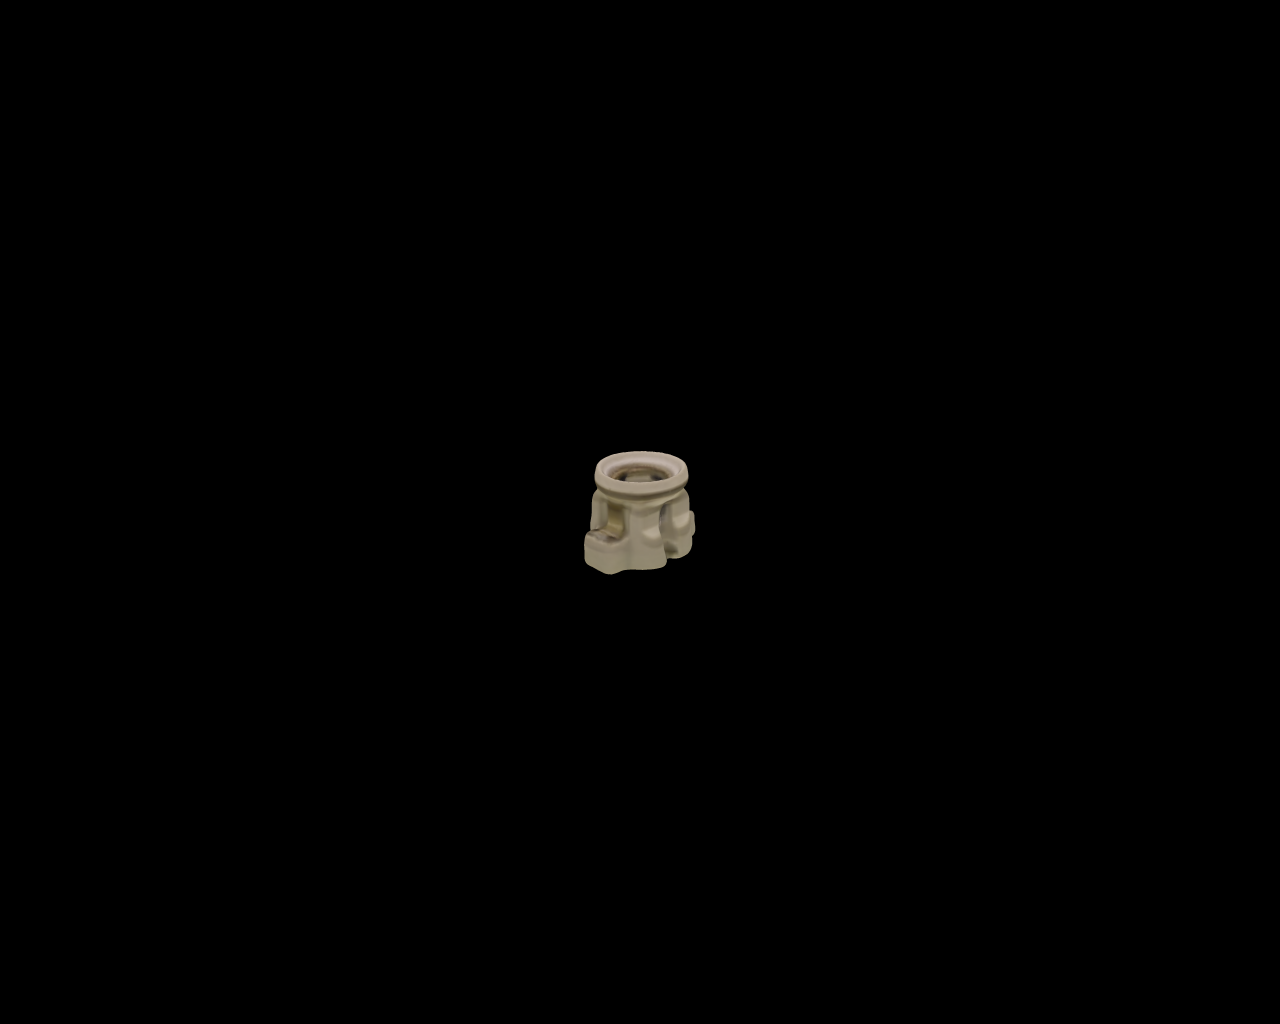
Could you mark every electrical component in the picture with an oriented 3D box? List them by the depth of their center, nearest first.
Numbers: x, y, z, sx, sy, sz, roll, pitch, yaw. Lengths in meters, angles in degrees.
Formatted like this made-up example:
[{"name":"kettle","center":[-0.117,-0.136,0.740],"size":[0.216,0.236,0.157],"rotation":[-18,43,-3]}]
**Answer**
[{"name":"electrical component","center":[0.001,-0.003,0.650],"size":[0.058,0.056,0.078],"rotation":[22,32,40]}]
